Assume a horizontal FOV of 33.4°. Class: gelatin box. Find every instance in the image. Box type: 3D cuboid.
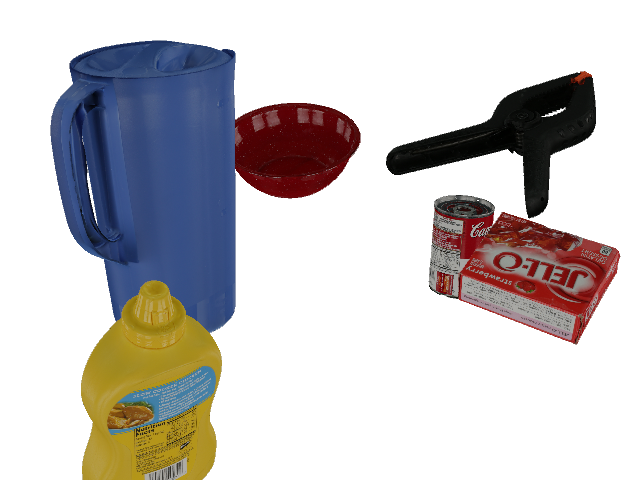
[{"bbox_3d":[0.149,0.023,0.729,0.089,0.030,0.073,20,47,24],"label":"gelatin box"}]

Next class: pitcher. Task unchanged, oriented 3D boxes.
[{"bbox_3d":[-0.138,-0.039,0.895,0.149,0.243,0.145,-5,23,-9],"label":"pitcher"}]

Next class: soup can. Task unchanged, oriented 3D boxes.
[{"bbox_3d":[0.159,0.007,1.211,0.068,0.102,0.068,2,21,-1],"label":"soup can"}]

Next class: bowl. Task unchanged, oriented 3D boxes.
[{"bbox_3d":[-0.034,-0.096,1.234,0.162,0.055,0.162,-2,37,1],"label":"bowl"}]

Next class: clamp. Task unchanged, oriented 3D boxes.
[{"bbox_3d":[0.185,-0.090,0.944,0.209,0.036,0.165,-31,38,-25],"label":"clamp"}]

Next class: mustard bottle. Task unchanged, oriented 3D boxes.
[{"bbox_3d":[-0.114,0.103,0.724,0.096,0.192,0.058,-17,47,-27],"label":"mustard bottle"}]
